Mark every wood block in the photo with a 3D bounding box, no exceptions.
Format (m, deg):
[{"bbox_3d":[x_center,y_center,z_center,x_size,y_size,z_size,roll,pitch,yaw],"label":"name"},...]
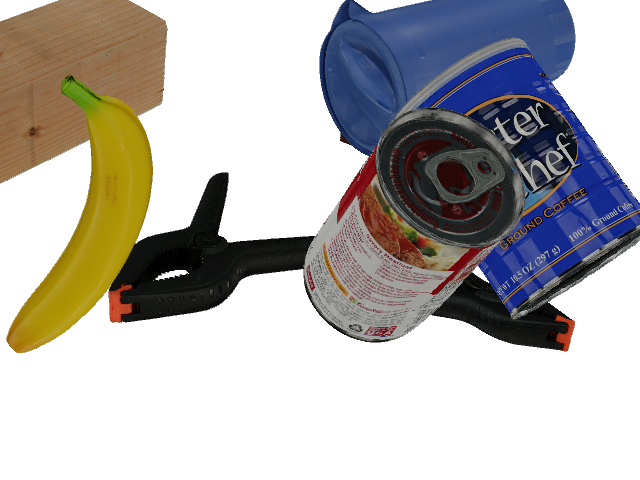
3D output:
[{"bbox_3d":[-0.236,-0.135,0.914,0.090,0.091,0.205,31,42,23],"label":"wood block"}]

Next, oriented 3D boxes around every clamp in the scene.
[{"bbox_3d":[-0.095,0.007,0.877,0.209,0.036,0.165,-25,41,-36],"label":"clamp"},{"bbox_3d":[0.153,0.055,0.988,0.172,0.039,0.120,19,30,17],"label":"clamp"}]

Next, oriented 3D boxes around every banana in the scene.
[{"bbox_3d":[-0.145,-0.011,0.665,0.069,0.198,0.037,8,28,-21],"label":"banana"}]

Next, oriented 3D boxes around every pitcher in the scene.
[{"bbox_3d":[0.133,-0.167,1.041,0.242,0.149,0.145,-22,46,-29],"label":"pitcher"}]

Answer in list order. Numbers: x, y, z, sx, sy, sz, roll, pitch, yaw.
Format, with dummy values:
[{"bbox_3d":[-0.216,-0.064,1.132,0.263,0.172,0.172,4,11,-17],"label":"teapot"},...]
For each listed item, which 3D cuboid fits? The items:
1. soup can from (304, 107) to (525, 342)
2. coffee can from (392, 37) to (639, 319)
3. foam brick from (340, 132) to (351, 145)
[{"bbox_3d":[0.039,-0.003,0.484,0.068,0.068,0.102,0,-29,-22],"label":"soup can"},{"bbox_3d":[0.122,-0.038,0.656,0.102,0.140,0.103,-31,-13,-8],"label":"coffee can"},{"bbox_3d":[0.068,-0.133,1.220,0.078,0.053,0.051,24,36,30],"label":"foam brick"}]
